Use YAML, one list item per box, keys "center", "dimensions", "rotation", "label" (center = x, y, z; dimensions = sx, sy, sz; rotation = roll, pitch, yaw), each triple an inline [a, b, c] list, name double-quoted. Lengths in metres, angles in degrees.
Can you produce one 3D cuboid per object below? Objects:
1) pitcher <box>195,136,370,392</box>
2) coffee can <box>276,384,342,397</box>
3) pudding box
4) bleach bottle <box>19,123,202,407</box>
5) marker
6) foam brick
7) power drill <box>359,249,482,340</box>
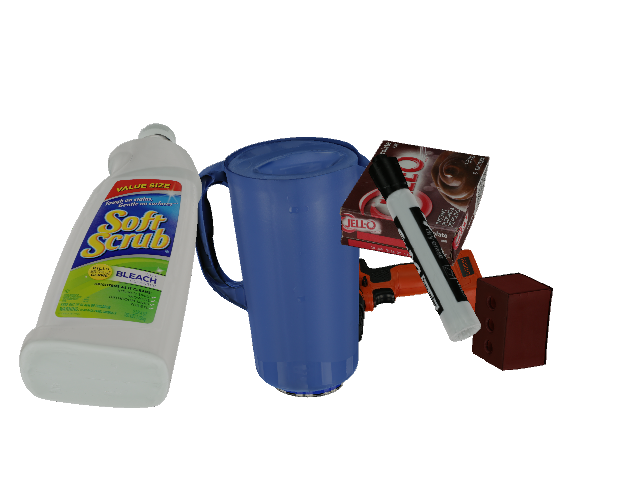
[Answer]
- center: [-0.031, 0.025, 1.074]
  dimensions: [0.144, 0.243, 0.149]
  rotation: [-21, 28, -36]
  label: "pitcher"
- center: [-0.018, 0.135, 1.500]
  dimensions: [0.103, 0.140, 0.103]
  rotation: [0, 18, 0]
  label: "coffee can"
- center: [0.074, -0.031, 0.826]
  dimensions: [0.090, 0.039, 0.113]
  rotation: [11, 35, 16]
  label: "pudding box"
- center: [-0.144, 0.003, 0.785]
  dimensions: [0.102, 0.251, 0.068]
  rotation: [6, -45, -5]
  label: "bleach bottle"
- center: [0.057, 0.001, 0.607]
  dimensions: [0.020, 0.121, 0.020]
  rotation: [-20, -25, -10]
  label: "marker"
- center: [0.178, 0.075, 0.998]
  dimensions: [0.051, 0.078, 0.053]
  rotation: [-7, 18, -26]
  label: "foam brick"
- center: [0.091, 0.062, 1.222]
  dimensions: [0.187, 0.057, 0.184]
  rotation: [-2, 28, -1]
  label: "power drill"
